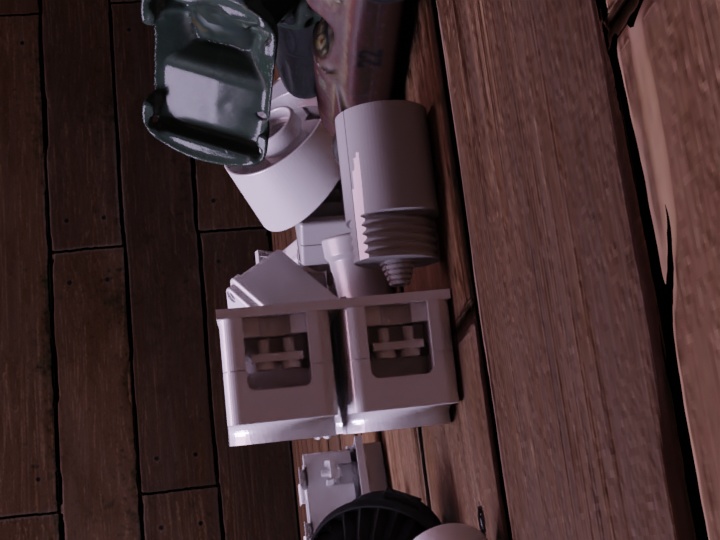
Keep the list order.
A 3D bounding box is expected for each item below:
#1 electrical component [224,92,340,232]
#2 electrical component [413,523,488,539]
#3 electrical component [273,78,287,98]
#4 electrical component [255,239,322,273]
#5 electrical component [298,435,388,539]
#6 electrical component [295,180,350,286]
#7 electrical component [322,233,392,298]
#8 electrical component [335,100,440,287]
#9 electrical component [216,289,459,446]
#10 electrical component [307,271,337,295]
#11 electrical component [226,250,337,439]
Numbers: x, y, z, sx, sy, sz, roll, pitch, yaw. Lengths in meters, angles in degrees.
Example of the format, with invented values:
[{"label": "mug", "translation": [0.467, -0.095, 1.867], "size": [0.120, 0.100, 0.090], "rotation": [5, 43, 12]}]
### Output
[{"label": "electrical component", "translation": [-0.050, -0.084, 0.793], "size": [0.064, 0.099, 0.099], "rotation": [51, -164, -35]}, {"label": "electrical component", "translation": [0.040, 0.128, 0.418], "size": [0.046, 0.040, 0.040], "rotation": [-119, 24, -62]}, {"label": "electrical component", "translation": [-0.047, -0.121, 0.875], "size": [0.075, 0.083, 0.047], "rotation": [47, -179, -12]}, {"label": "electrical component", "translation": [-0.048, 0.037, 0.978], "size": [0.063, 0.079, 0.121], "rotation": [-36, 54, 48]}, {"label": "electrical component", "translation": [-0.009, 0.192, 0.779], "size": [0.078, 0.063, 0.121], "rotation": [96, 167, -60]}, {"label": "electrical component", "translation": [-0.025, -0.024, 0.825], "size": [0.065, 0.047, 0.076], "rotation": [-103, 10, -52]}, {"label": "electrical component", "translation": [0.000, 0.000, 0.668], "size": [0.040, 0.040, 0.046], "rotation": [155, 104, -83]}, {"label": "electrical component", "translation": [0.014, -0.033, 0.496], "size": [0.043, 0.043, 0.081], "rotation": [115, 150, -77]}, {"label": "electrical component", "translation": [-0.018, 0.057, 0.566], "size": [0.186, 0.105, 0.060], "rotation": [122, 142, -80]}, {"label": "electrical component", "translation": [-0.034, 0.019, 0.904], "size": [0.045, 0.055, 0.045], "rotation": [175, 90, -84]}, {"label": "electrical component", "translation": [-0.046, 0.058, 0.830], "size": [0.109, 0.056, 0.108], "rotation": [39, 149, 26]}]
